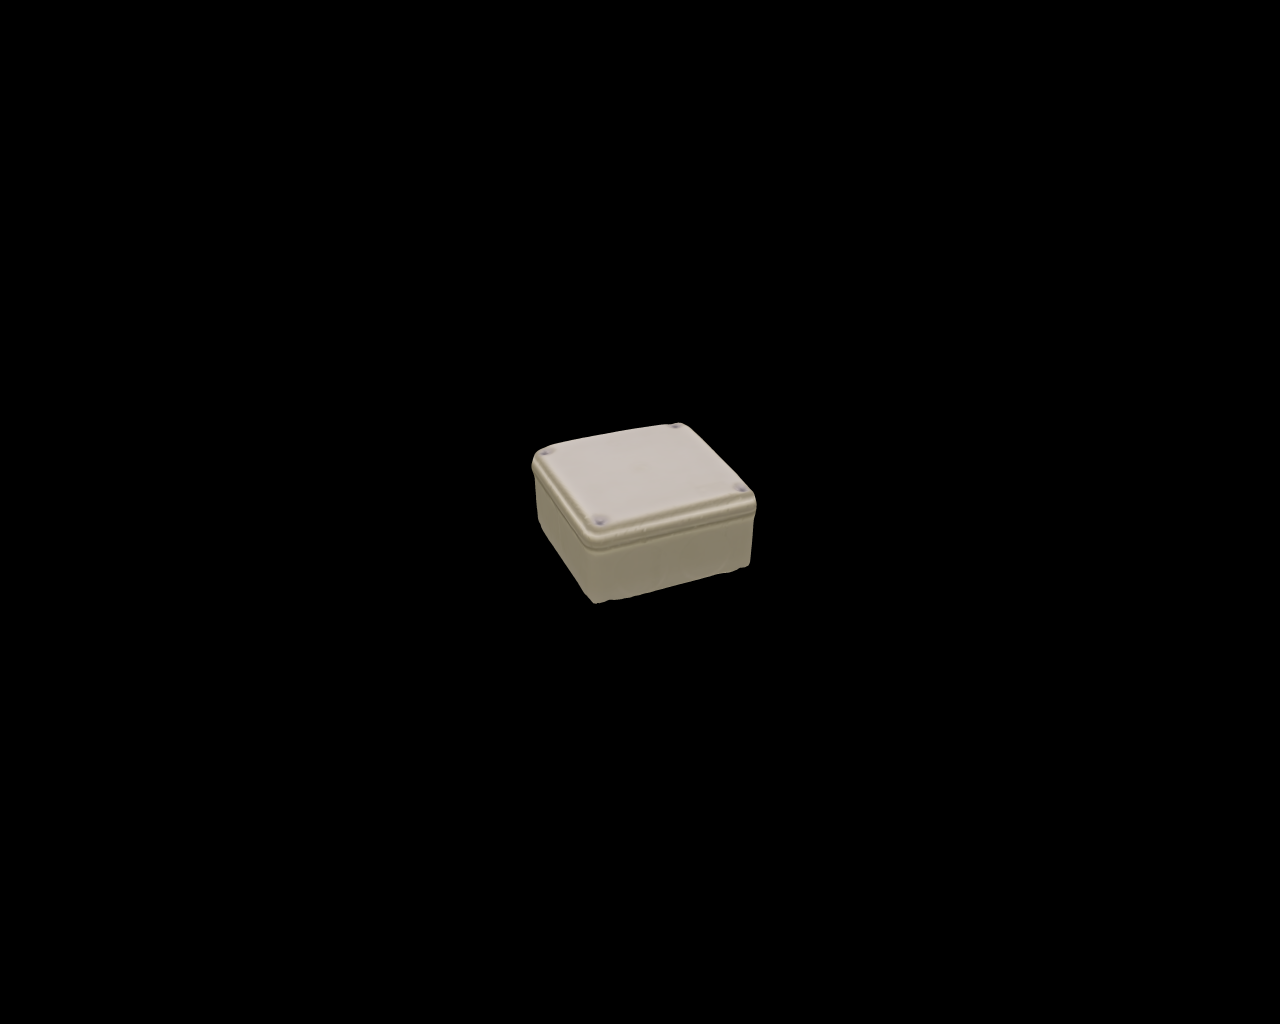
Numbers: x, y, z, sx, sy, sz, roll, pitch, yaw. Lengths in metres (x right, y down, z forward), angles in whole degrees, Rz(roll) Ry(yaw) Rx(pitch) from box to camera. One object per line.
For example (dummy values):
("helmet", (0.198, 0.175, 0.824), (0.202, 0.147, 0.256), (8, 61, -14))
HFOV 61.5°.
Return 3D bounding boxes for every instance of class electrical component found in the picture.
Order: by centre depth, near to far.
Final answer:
("electrical component", (0.001, -0.003, 0.650), (0.109, 0.056, 0.109), (-12, 33, -19))
